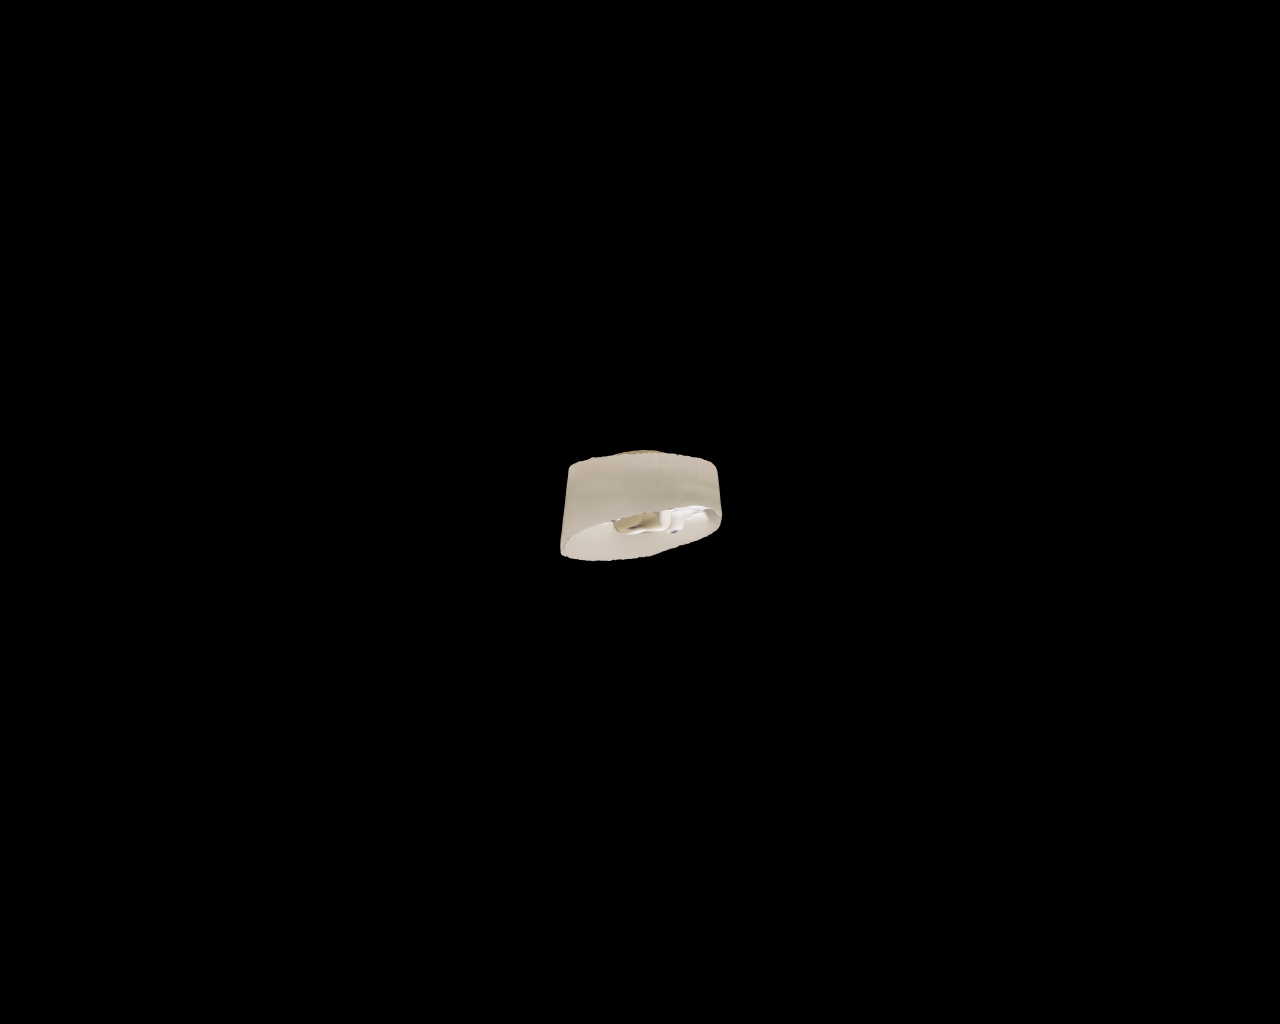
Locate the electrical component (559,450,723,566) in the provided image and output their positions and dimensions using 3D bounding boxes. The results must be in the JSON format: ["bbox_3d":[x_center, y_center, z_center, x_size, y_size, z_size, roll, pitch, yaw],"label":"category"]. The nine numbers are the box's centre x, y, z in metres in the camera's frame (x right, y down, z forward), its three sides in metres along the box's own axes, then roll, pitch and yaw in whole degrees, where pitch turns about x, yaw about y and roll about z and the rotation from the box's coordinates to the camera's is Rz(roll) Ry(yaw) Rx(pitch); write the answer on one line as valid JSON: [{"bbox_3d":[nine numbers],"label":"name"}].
[{"bbox_3d":[0.001,-0.003,0.650,0.099,0.064,0.099,0,-9,0],"label":"electrical component"}]
